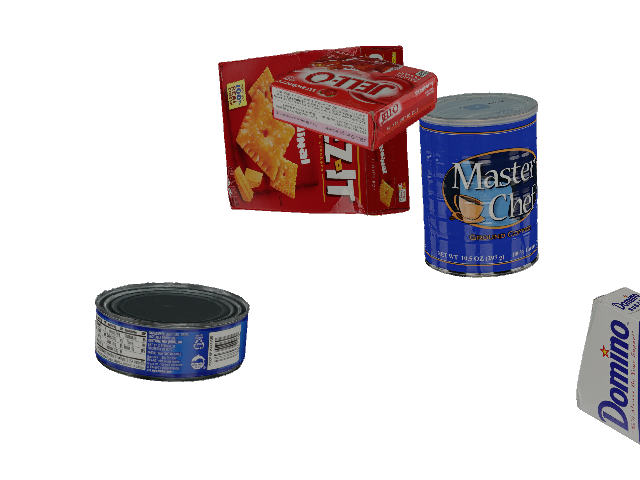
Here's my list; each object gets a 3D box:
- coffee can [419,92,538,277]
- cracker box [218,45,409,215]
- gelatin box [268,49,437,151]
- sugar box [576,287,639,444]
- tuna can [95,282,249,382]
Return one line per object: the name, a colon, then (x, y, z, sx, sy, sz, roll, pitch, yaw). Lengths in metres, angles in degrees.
coffee can: (0.140, -0.051, 0.939, 0.103, 0.140, 0.103, -4, 19, 1)
cracker box: (-0.012, -0.111, 1.101, 0.071, 0.164, 0.214, -10, 10, -43)
gelatin box: (0.022, -0.097, 0.717, 0.089, 0.030, 0.073, 21, 39, 34)
sugar box: (0.257, 0.109, 0.719, 0.048, 0.093, 0.176, -16, 29, -38)
tuna can: (-0.084, 0.050, 0.600, 0.086, 0.034, 0.086, 4, 12, -1)
